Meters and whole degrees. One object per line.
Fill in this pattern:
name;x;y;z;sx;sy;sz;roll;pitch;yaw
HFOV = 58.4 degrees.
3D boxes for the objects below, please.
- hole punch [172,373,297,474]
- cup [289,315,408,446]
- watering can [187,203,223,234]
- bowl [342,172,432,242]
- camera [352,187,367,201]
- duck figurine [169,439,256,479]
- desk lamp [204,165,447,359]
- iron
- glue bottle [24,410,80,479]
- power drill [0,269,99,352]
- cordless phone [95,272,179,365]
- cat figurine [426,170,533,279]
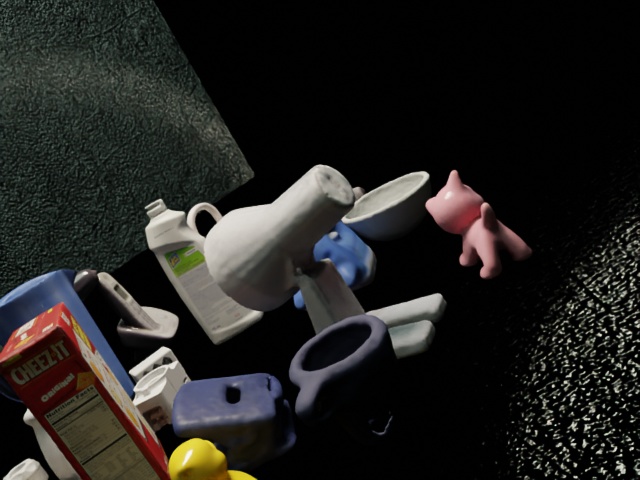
hole punch;-0.084;0.172;0.571;0.101;0.091;0.108;-30;13;-3
cup;0.028;0.131;0.476;0.091;0.095;0.118;-20;16;34
watering can;-0.224;0.014;1.231;0.172;0.194;0.101;-24;14;21
bowl;0.125;-0.046;0.977;0.167;0.075;0.167;-28;13;8
camera;0.031;-0.044;1.112;0.143;0.101;0.137;-27;13;10
duck figurine;-0.091;0.206;0.468;0.077;0.086;0.104;-30;13;-2
desk lamp;0.000;0.034;0.636;0.202;0.214;0.118;-22;15;30
iron;0.008;0.003;0.895;0.118;0.141;0.258;-26;14;16
glue bottle;-0.335;0.225;0.725;0.037;0.173;0.078;-25;14;18
power drill;-0.449;0.191;1.016;0.230;0.208;0.075;-32;14;-11
cordless phone;-0.357;0.129;1.104;0.094;0.185;0.147;-30;13;-4
cat figurine;0.181;-0.026;0.689;0.067;0.118;0.127;-31;13;-5
